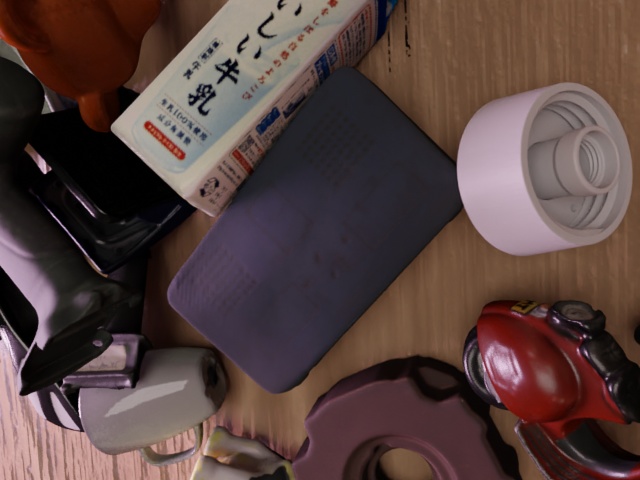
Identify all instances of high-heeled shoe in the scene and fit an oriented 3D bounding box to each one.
[{"bbox_3d":[-0.238,0.053,0.475,0.145,0.086,0.248,26,122,34],"label":"high-heeled shoe"}]

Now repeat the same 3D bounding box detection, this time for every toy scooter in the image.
[{"bbox_3d":[0.176,0.109,0.333,0.184,0.075,0.135,62,148,14],"label":"toy scooter"}]

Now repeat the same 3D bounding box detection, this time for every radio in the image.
[{"bbox_3d":[-0.001,-0.001,0.414,0.131,0.073,0.229,42,107,8],"label":"radio"}]

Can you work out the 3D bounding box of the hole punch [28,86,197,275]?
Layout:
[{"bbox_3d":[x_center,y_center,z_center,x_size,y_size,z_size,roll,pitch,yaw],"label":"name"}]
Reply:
[{"bbox_3d":[-0.167,-0.048,0.448,0.142,0.116,0.092,45,136,12],"label":"hole punch"}]

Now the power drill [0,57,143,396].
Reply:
[{"bbox_3d":[-0.230,0.003,0.389,0.232,0.086,0.207,-44,75,35],"label":"power drill"}]

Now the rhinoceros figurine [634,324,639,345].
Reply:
[{"bbox_3d":[0.287,0.114,0.333,0.190,0.073,0.112,33,105,12],"label":"rhinoceros figurine"}]

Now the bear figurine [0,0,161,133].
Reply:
[{"bbox_3d":[-0.141,-0.182,0.367,0.132,0.120,0.196,-23,53,7],"label":"bear figurine"}]

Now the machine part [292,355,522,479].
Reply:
[{"bbox_3d":[0.066,0.182,0.419,0.180,0.056,0.179,1,94,17],"label":"machine part"}]

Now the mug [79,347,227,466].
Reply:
[{"bbox_3d":[-0.135,0.144,0.467,0.107,0.081,0.109,-19,97,12],"label":"mug"}]

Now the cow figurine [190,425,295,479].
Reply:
[{"bbox_3d":[-0.074,0.256,0.465,0.098,0.068,0.167,14,101,2],"label":"cow figurine"}]

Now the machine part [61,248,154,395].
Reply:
[{"bbox_3d":[-0.175,0.060,0.460,0.084,0.039,0.139,-11,59,18],"label":"machine part"}]
